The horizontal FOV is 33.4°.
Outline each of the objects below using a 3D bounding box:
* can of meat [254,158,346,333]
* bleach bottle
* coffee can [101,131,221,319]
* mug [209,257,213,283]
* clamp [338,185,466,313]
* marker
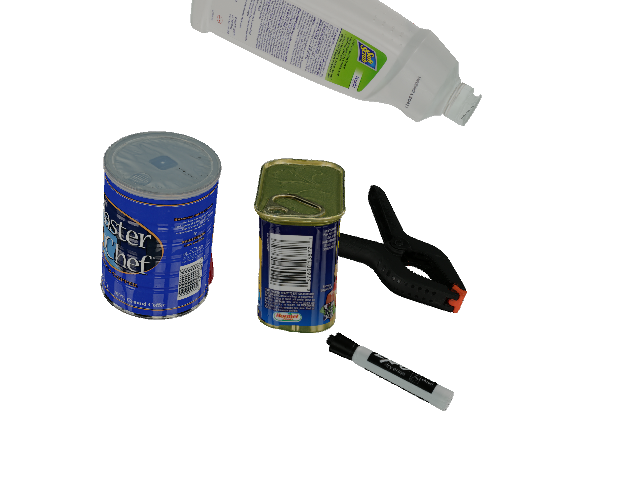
[{"bbox_3d":[-0.014,0.002,0.712,0.057,0.084,0.102,3,25,0],"label":"can of meat"},{"bbox_3d":[0.015,-0.164,0.884,0.251,0.068,0.103,31,-35,8],"label":"bleach bottle"},{"bbox_3d":[-0.147,-0.014,0.973,0.102,0.140,0.103,6,36,-5],"label":"coffee can"},{"bbox_3d":[-0.171,0.008,1.190,0.117,0.081,0.093,25,44,34],"label":"mug"},{"bbox_3d":[0.076,0.017,1.246,0.164,0.036,0.210,-21,51,-38],"label":"clamp"},{"bbox_3d":[0.059,0.113,0.934,0.121,0.020,0.020,26,8,18],"label":"marker"}]
